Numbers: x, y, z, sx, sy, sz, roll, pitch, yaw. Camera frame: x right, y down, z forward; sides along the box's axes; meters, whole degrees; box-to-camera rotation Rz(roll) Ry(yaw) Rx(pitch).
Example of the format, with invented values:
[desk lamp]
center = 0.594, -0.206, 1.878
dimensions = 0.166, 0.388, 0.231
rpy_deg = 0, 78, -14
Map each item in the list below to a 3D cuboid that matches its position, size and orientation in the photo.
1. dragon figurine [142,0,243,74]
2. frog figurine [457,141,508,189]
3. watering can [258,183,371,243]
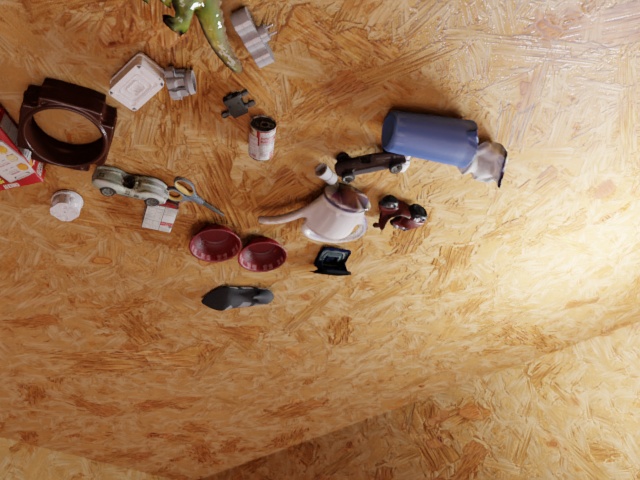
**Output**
[dragon figurine]
center = -0.232, -0.531, 0.990
dimensions = 0.240, 0.125, 0.405
rpy_deg = -41, -50, 18
[frog figurine]
center = 0.467, -0.232, 1.518
dimensions = 0.160, 0.125, 0.134
rpy_deg = 15, -26, 16
[watering can]
center = 0.005, -0.079, 1.567
dimensions = 0.346, 0.106, 0.220
rpy_deg = 12, -46, -26
